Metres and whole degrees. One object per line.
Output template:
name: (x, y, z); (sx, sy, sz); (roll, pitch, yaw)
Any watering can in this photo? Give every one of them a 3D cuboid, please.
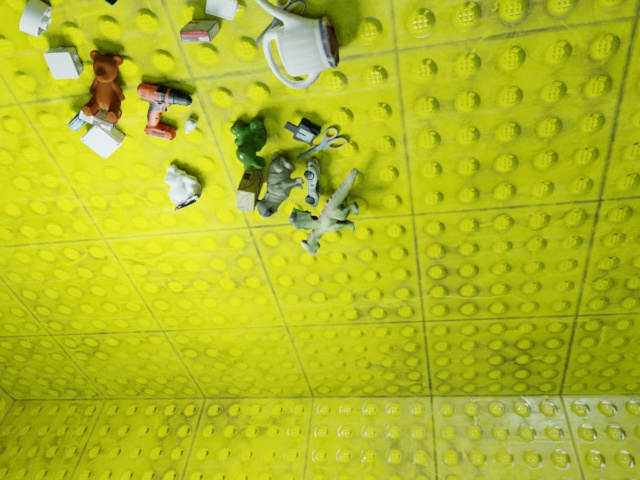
watering can: (-0.068, -0.597, 1.504); (0.224, 0.106, 0.340); (-8, 136, 14)

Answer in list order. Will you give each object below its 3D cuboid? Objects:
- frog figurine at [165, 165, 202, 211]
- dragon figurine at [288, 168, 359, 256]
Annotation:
frog figurine: (-0.528, -0.208, 1.956); (0.135, 0.124, 0.160); (-30, 86, 40)
dragon figurine: (0.006, -0.095, 1.892); (0.244, 0.125, 0.400); (-13, 137, -17)
